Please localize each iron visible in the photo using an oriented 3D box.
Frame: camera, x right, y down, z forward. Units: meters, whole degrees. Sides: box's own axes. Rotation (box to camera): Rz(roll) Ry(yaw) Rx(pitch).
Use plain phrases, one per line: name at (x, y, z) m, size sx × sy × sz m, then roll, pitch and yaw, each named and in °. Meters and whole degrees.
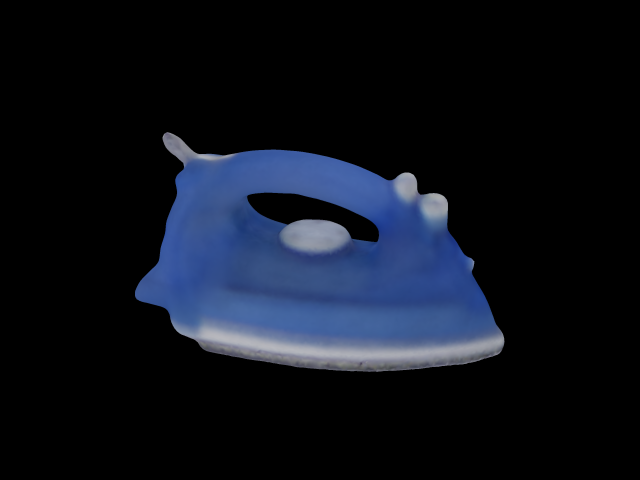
iron at (0.004, 0.001, 0.400) m, size 0.257 × 0.141 × 0.119 m, roll 6°, pitch 28°, yaw 12°
